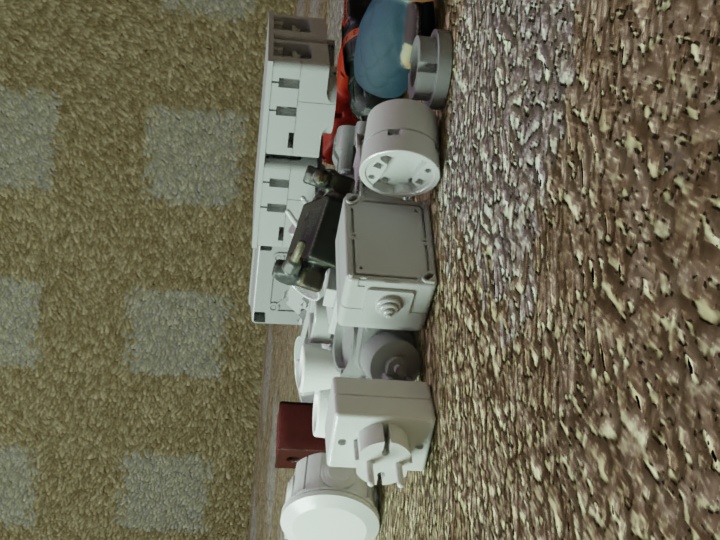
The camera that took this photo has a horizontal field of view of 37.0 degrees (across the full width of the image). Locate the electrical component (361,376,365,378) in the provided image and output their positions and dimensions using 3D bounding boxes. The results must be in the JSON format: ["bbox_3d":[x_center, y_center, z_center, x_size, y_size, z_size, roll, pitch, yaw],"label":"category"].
[{"bbox_3d":[0.008,0.095,0.821,0.040,0.046,0.040,-176,90,-82],"label":"electrical component"}]

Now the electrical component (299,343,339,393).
[{"bbox_3d":[-0.021,0.090,0.968,0.044,0.065,0.044,-176,90,-83],"label":"electrical component"}]

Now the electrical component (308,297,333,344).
[{"bbox_3d":[-0.015,0.020,0.987,0.053,0.059,0.095,105,167,-55],"label":"electrical component"}]

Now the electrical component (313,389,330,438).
[{"bbox_3d":[-0.018,0.130,0.995,0.055,0.047,0.055,-176,90,-83],"label":"electrical component"}]

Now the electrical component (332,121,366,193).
[{"bbox_3d":[0.003,-0.087,0.926,0.078,0.058,0.057,125,152,-76],"label":"electrical component"}]

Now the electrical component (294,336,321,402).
[{"bbox_3d":[-0.036,0.112,1.173,0.099,0.064,0.099,173,90,-74],"label":"electrical component"}]

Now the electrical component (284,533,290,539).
[{"bbox_3d":[-0.051,0.264,1.135,0.045,0.055,0.045,-176,90,-83],"label":"electrical component"}]

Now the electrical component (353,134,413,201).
[{"bbox_3d":[0.021,-0.088,0.846,0.063,0.042,0.081,104,167,-45],"label":"electrical component"}]

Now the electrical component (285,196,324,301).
[{"bbox_3d":[-0.036,-0.027,0.938,0.043,0.077,0.079,3,133,56],"label":"electrical component"}]

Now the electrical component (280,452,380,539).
[{"bbox_3d":[-0.023,0.192,0.884,0.051,0.080,0.080,-86,5,-48],"label":"electrical component"}]

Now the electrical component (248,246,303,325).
[{"bbox_3d":[-0.065,0.003,1.190,0.056,0.109,0.108,-106,21,-61],"label":"electrical component"}]

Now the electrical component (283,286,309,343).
[{"bbox_3d":[-0.037,0.016,1.092,0.079,0.063,0.121,-44,-13,-25],"label":"electrical component"}]

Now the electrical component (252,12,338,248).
[{"bbox_3d":[-0.061,-0.124,0.978,0.105,0.060,0.186,-96,12,-54],"label":"electrical component"}]

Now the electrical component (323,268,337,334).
[{"bbox_3d":[0.000,0.000,0.879,0.061,0.061,0.096,105,167,-55],"label":"electrical component"}]

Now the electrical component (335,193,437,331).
[{"bbox_3d":[0.016,0.002,0.751,0.061,0.062,0.096,103,169,-47],"label":"electrical component"}]

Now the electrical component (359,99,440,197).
[{"bbox_3d":[0.029,-0.085,0.743,0.055,0.055,0.047,107,169,-59],"label":"electrical component"}]

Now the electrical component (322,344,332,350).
[{"bbox_3d":[-0.016,0.066,1.031,0.062,0.043,0.043,-96,13,-60],"label":"electrical component"}]

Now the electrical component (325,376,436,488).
[{"bbox_3d":[0.014,0.112,0.694,0.076,0.066,0.047,-97,14,-56],"label":"electrical component"}]
